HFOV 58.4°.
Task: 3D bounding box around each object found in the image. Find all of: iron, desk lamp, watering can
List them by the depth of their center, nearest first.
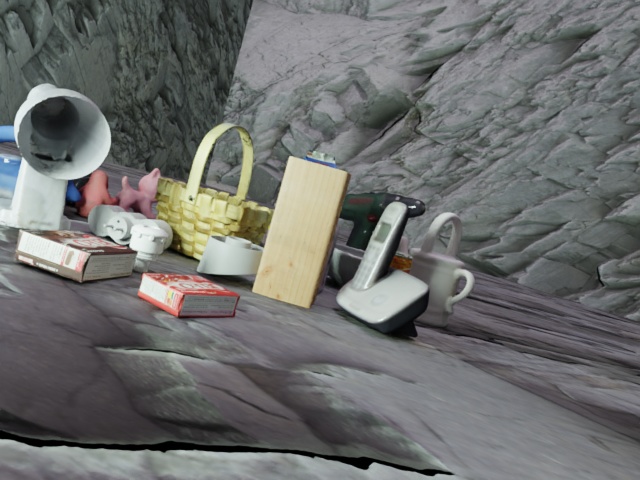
[{"bbox_3d":[-0.403,-0.121,0.838,0.118,0.213,0.202,12,6,-40],"label":"desk lamp"},{"bbox_3d":[0.194,0.043,1.008,0.172,0.194,0.101,18,5,23],"label":"watering can"},{"bbox_3d":[-0.557,-0.144,1.024,0.258,0.141,0.119,17,5,9],"label":"iron"}]

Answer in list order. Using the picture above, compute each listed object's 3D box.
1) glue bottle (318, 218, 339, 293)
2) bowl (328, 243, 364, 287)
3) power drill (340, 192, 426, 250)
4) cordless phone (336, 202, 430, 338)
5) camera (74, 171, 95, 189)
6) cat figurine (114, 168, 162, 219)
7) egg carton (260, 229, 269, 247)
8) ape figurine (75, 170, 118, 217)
[{"bbox_3d":[0.009,0.004,0.986,0.037,0.173,0.078,16,5,2],"label":"glue bottle"},{"bbox_3d":[0.072,0.060,1.130,0.167,0.075,0.167,16,5,-1],"label":"bowl"},{"bbox_3d":[0.116,-0.012,1.303,0.228,0.208,0.076,19,6,36],"label":"power drill"},{"bbox_3d":[0.105,0.037,0.837,0.094,0.185,0.147,13,6,-30],"label":"cordless phone"},{"bbox_3d":[-0.522,-0.128,1.199,0.144,0.101,0.136,11,7,-45],"label":"camera"},{"bbox_3d":[-0.398,-0.110,1.293,0.067,0.118,0.128,19,6,35],"label":"cat figurine"},{"bbox_3d":[-0.164,-0.006,1.151,0.150,0.069,0.107,14,5,-17],"label":"egg carton"},{"bbox_3d":[-0.429,-0.088,1.102,0.077,0.092,0.076,16,5,5],"label":"ape figurine"}]
